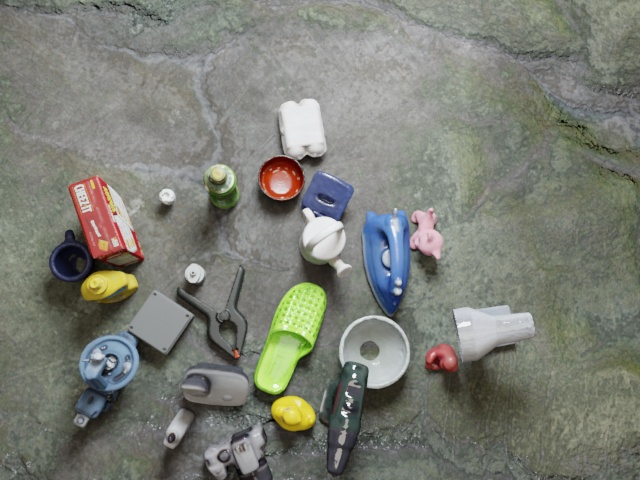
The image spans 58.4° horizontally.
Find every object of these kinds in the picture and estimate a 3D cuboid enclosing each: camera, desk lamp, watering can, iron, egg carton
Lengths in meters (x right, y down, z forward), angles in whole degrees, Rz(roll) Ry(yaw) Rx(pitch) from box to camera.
[{"bbox_3d":[-0.170,0.503,1.270,0.143,0.100,0.137,-23,85,-8],"label":"camera"},{"bbox_3d":[0.383,0.204,1.310,0.203,0.213,0.118,-9,83,-7],"label":"desk lamp"},{"bbox_3d":[0.014,0.003,1.308,0.173,0.194,0.101,37,81,0],"label":"watering can"},{"bbox_3d":[0.171,0.051,1.345,0.118,0.141,0.258,-3,83,-6],"label":"iron"},{"bbox_3d":[-0.045,-0.270,1.401,0.107,0.069,0.150,-10,84,-7],"label":"egg carton"}]

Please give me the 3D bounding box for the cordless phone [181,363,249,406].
[{"bbox_3d":[-0.230,0.323,1.245,0.147,0.185,0.094,4,82,-5],"label":"cordless phone"}]

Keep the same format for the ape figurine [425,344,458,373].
[{"bbox_3d":[0.295,0.285,1.352,0.078,0.092,0.076,40,81,1],"label":"ape figurine"}]

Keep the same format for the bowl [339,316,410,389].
[{"bbox_3d":[0.122,0.261,1.346,0.167,0.074,0.167,1,82,-6],"label":"bowl"}]

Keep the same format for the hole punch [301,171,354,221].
[{"bbox_3d":[0.018,-0.100,1.374,0.108,0.091,0.101,26,81,-2],"label":"hole punch"}]

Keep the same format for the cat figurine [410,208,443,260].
[{"bbox_3d":[0.260,-0.015,1.375,0.067,0.117,0.128,6,82,-5],"label":"cat figurine"}]

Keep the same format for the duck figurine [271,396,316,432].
[{"bbox_3d":[-0.059,0.400,1.303,0.104,0.086,0.077,21,81,-3],"label":"duck figurine"}]

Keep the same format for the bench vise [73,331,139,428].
[{"bbox_3d":[-0.454,0.298,1.207,0.121,0.219,0.207,7,82,-5],"label":"bench vise"}]

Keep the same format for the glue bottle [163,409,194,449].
[{"bbox_3d":[-0.309,0.414,1.231,0.037,0.173,0.078,24,81,-2],"label":"glue bottle"}]

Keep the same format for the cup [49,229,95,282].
[{"bbox_3d":[-0.551,0.039,1.295,0.092,0.095,0.118,-8,83,-7],"label":"cup"}]

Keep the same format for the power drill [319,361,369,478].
[{"bbox_3d":[0.049,0.379,1.255,0.075,0.208,0.230,14,81,-3],"label":"power drill"}]
